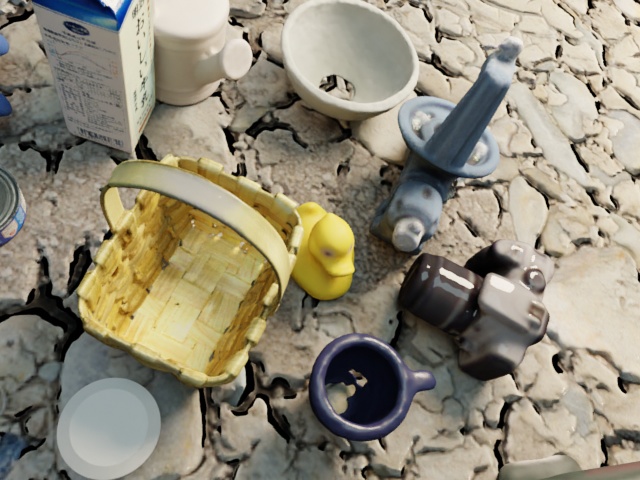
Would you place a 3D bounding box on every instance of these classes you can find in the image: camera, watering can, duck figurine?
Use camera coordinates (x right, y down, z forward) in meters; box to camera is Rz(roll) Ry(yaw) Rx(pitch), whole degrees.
[{"bbox_3d":[0.163,0.053,0.599,0.137,0.100,0.143,28,63,-2],"label":"camera"},{"bbox_3d":[-0.138,-0.232,0.589,0.173,0.194,0.101,28,63,-1],"label":"watering can"},{"bbox_3d":[0.005,0.002,0.587,0.078,0.086,0.104,-14,71,-20],"label":"duck figurine"}]

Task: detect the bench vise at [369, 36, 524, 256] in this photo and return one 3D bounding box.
[{"bbox_3d":[0.139,-0.086,0.586,0.121,0.219,0.207,11,65,-10],"label":"bench vise"}]

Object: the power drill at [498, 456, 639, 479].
[{"bbox_3d":[0.255,0.221,0.490,0.230,0.208,0.075,-3,68,-16],"label":"power drill"}]

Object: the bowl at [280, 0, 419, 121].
[{"bbox_3d":[0.028,-0.205,0.689,0.168,0.074,0.167,6,66,-13],"label":"bowl"}]

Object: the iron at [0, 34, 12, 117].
[{"bbox_3d":[-0.429,-0.166,0.512,0.259,0.141,0.118,-8,69,-18],"label":"iron"}]

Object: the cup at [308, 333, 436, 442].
[{"bbox_3d":[0.039,0.140,0.531,0.118,0.095,0.091,-2,68,-16],"label":"cup"}]
